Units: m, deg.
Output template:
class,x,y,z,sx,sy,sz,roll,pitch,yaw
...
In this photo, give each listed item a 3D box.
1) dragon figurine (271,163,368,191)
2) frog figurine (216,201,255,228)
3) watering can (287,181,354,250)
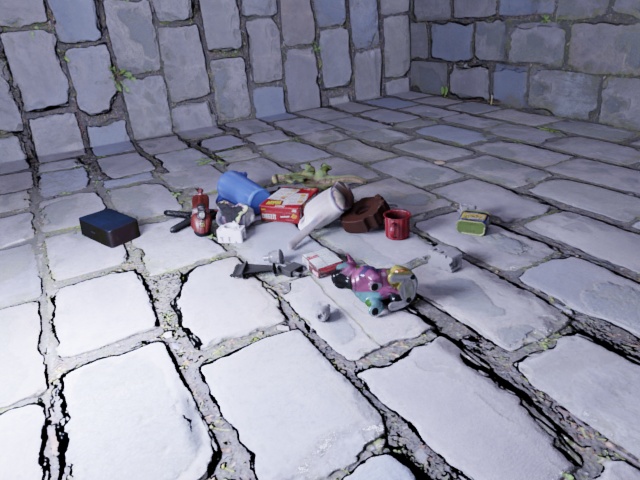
class,x,y,z,sx,sy,sz,roll,pitch,yaw
dragon figurine,-0.033,-0.242,2.108,0.411,0.121,0.245,7,18,39
frog figurine,-0.308,-0.081,1.915,0.137,0.124,0.158,-11,-12,5
watering can,0.005,-0.091,1.808,0.221,0.103,0.355,-33,15,28
